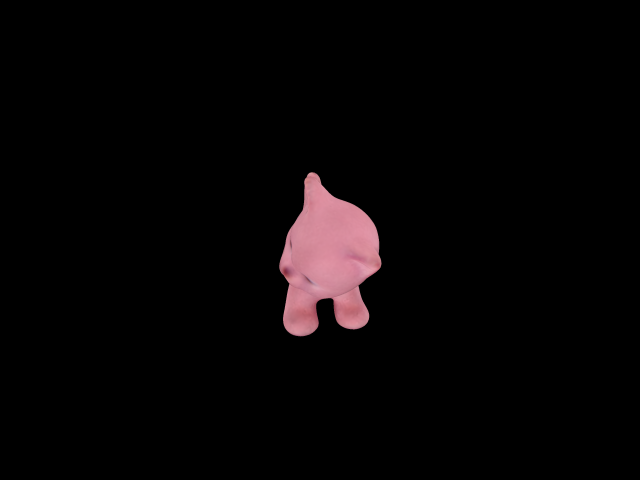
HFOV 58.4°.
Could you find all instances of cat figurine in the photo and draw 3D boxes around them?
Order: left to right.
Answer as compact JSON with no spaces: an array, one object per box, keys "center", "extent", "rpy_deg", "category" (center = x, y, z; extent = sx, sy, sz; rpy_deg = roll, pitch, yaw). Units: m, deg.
[{"center":[0.004,0.001,0.400],"extent":[0.067,0.118,0.127],"rpy_deg":[-5,35,-6],"category":"cat figurine"}]
